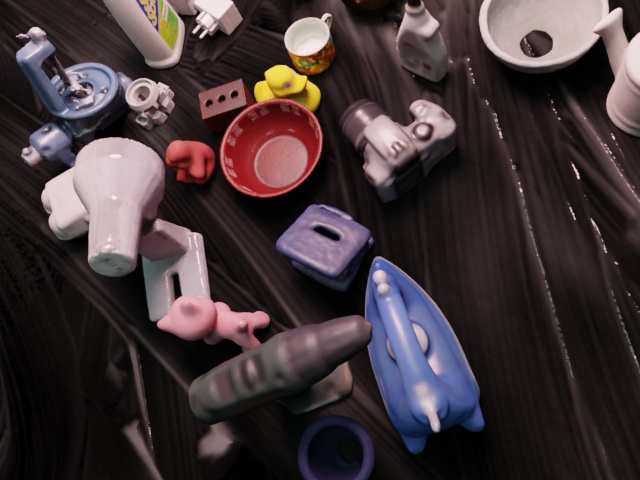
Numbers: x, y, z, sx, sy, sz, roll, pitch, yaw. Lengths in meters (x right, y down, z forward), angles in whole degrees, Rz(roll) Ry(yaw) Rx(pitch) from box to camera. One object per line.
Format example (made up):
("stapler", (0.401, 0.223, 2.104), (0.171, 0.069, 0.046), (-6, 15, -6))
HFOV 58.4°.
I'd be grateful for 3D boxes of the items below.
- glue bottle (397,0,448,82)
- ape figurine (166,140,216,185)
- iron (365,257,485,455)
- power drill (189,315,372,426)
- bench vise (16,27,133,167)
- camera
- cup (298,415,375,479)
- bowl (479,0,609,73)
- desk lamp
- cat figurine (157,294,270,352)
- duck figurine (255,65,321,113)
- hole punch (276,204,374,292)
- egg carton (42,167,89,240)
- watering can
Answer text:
("glue bottle", (0.139, -0.291, 0.800), (0.078, 0.173, 0.037), (35, 85, 22))
("ape figurine", (-0.206, -0.125, 0.885), (0.076, 0.092, 0.077), (-40, 67, 1))
("iron", (0.103, 0.119, 0.697), (0.118, 0.142, 0.258), (-24, 68, 7))
("power drill", (-0.029, 0.157, 0.685), (0.229, 0.209, 0.075), (-24, 68, 7))
("bench vise", (-0.400, -0.211, 0.896), (0.121, 0.220, 0.207), (16, 78, 19))
("camera", (0.100, -0.150, 0.805), (0.143, 0.101, 0.136), (-39, 67, 1))
("cup", (0.036, 0.271, 0.693), (0.091, 0.095, 0.117), (-35, 67, 2))
("bowl", (0.311, -0.299, 0.809), (0.167, 0.075, 0.167), (-4, 72, 14))
("desk lamp", (-0.246, -0.010, 0.794), (0.118, 0.214, 0.203), (-17, 69, 10))
("cat figurine", (-0.148, 0.111, 0.781), (0.127, 0.118, 0.067), (8, 75, 17))
("duck figurine", (-0.058, -0.236, 0.883), (0.104, 0.086, 0.077), (9, 76, 18))
("hole punch", (0.007, 0.003, 0.788), (0.108, 0.091, 0.101), (26, 81, 21))
("egg carton", (-0.372, -0.068, 0.924), (0.150, 0.069, 0.107), (-30, 68, 5))
("watering can", (0.411, -0.214, 0.691), (0.172, 0.194, 0.101), (20, 79, 20))
